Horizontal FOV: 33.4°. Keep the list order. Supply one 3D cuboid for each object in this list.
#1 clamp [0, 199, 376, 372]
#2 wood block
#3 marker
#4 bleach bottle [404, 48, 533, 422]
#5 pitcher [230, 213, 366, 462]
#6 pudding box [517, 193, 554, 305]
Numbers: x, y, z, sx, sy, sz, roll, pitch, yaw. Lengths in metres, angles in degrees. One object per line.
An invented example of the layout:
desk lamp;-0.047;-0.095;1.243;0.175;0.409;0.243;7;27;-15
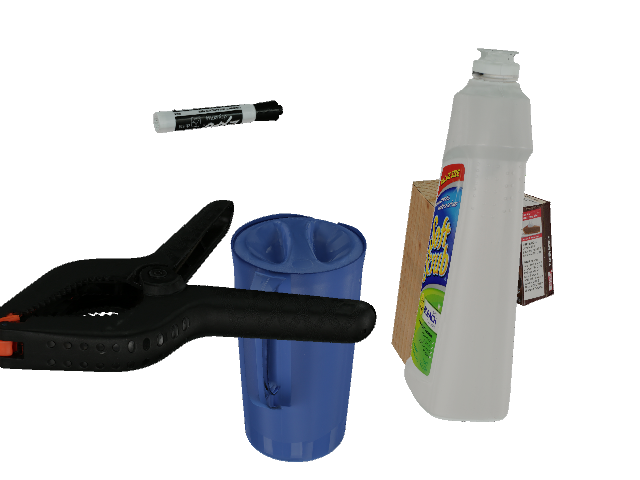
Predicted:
clamp;-0.095;0.029;0.621;0.209;0.036;0.165;-10;31;-29
wood block;0.144;0.044;1.165;0.090;0.206;0.090;-5;29;-18
marker;-0.091;-0.113;0.968;0.121;0.020;0.020;-9;4;-24
bleach bottle;0.108;-0.007;0.746;0.068;0.251;0.102;3;13;-7
pitcher;-0.029;0.107;1.088;0.149;0.243;0.145;-10;29;-22
pudding box;0.161;-0.001;0.959;0.039;0.090;0.114;-15;18;-25
